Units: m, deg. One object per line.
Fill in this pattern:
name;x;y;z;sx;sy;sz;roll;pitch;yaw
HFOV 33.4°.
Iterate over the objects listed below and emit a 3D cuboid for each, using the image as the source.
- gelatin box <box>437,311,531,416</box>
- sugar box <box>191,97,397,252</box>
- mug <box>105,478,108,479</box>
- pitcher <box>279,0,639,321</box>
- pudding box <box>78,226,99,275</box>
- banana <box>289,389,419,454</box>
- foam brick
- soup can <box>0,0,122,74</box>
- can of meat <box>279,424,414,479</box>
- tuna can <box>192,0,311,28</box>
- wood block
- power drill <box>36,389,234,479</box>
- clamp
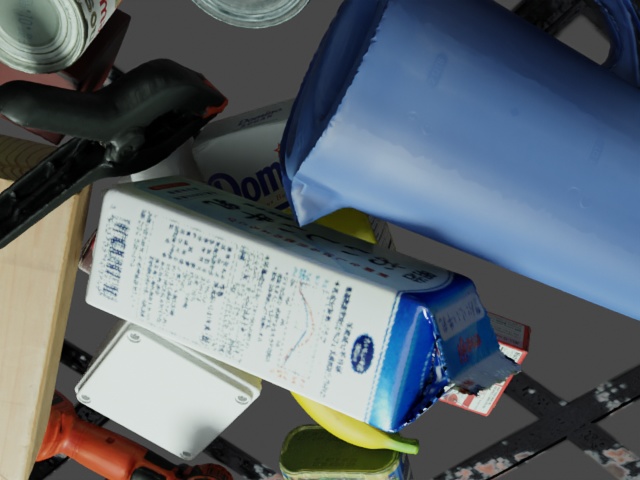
gelatin box;0.092;0.077;0.742;0.089;0.030;0.073;19;130;-1
sugar box;-0.005;0.001;0.668;0.093;0.048;0.176;-14;115;20
mug;-0.167;0.257;0.920;0.081;0.093;0.117;33;163;-7
pitcher;0.113;-0.055;0.563;0.242;0.145;0.149;24;139;-13
pudding box;-0.104;0.026;0.714;0.113;0.090;0.039;31;88;-10
banana;0.001;0.087;0.771;0.070;0.037;0.197;-22;119;21
foam brick;-0.154;-0.105;0.622;0.053;0.078;0.051;28;132;-6
soup can;-0.137;-0.143;0.569;0.068;0.102;0.068;8;131;9
can of meat;0.024;0.192;0.842;0.102;0.057;0.084;-3;126;17
tuna can;-0.037;-0.158;0.573;0.086;0.033;0.086;8;131;9
wood block;-0.213;0.044;0.700;0.090;0.090;0.206;13;109;-8
power drill;-0.151;0.180;0.823;0.187;0.057;0.184;26;174;0
clamp;-0.126;-0.053;0.602;0.039;0.171;0.120;53;130;14
